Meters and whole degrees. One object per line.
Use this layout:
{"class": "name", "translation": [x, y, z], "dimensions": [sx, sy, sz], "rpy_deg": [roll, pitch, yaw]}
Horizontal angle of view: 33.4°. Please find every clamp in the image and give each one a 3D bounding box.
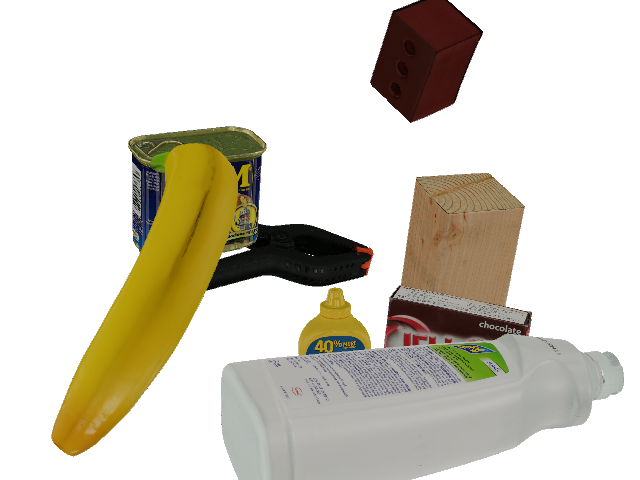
{"class": "clamp", "translation": [-0.048, 0.015, 1.090], "dimensions": [0.210, 0.036, 0.164], "rpy_deg": [10, 29, -9]}

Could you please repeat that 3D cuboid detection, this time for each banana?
{"class": "banana", "translation": [-0.075, 0.012, 0.512], "dimensions": [0.037, 0.197, 0.070], "rpy_deg": [33, -49, -19]}

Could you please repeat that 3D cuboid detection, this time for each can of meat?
{"class": "can of meat", "translation": [-0.095, -0.036, 0.823], "dimensions": [0.101, 0.084, 0.057], "rpy_deg": [-9, 30, -26]}

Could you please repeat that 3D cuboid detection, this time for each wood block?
{"class": "wood block", "translation": [0.146, 0.040, 1.159], "dimensions": [0.090, 0.206, 0.090], "rpy_deg": [-4, 29, -18]}

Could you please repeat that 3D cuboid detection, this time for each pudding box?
{"class": "pudding box", "translation": [0.107, 0.091, 0.857], "dimensions": [0.113, 0.090, 0.039], "rpy_deg": [10, 21, 13]}

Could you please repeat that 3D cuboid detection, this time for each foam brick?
{"class": "foam brick", "translation": [0.080, -0.140, 0.824], "dimensions": [0.051, 0.053, 0.078], "rpy_deg": [-29, -27, -31]}

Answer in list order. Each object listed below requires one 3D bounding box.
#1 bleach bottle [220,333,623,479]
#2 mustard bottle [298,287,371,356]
{"class": "bleach bottle", "translation": [0.072, 0.100, 0.642], "dimensions": [0.250, 0.068, 0.103], "rpy_deg": [-6, 22, -18]}
{"class": "mustard bottle", "translation": [0.019, 0.155, 1.413], "dimensions": [0.096, 0.192, 0.058], "rpy_deg": [-1, 17, -5]}
